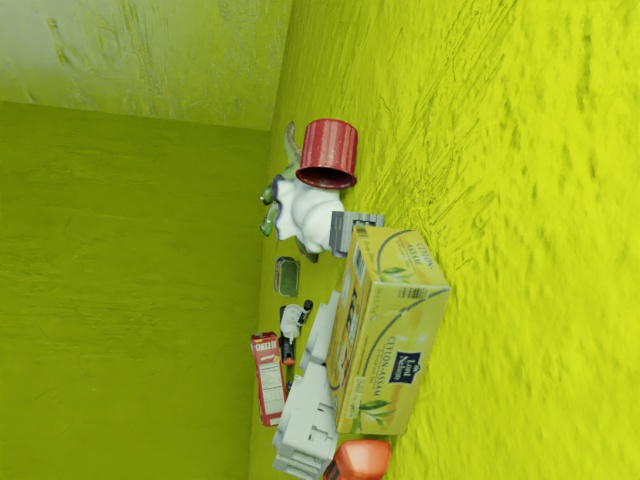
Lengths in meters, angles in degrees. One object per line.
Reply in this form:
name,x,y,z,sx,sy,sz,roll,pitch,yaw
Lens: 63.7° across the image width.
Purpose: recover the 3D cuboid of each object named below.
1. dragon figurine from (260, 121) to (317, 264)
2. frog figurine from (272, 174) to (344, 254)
dragon figurine,-0.037,-0.141,1.155,0.239,0.122,0.417,-33,52,56
frog figurine,0.003,-0.043,0.847,0.160,0.122,0.137,17,95,44
